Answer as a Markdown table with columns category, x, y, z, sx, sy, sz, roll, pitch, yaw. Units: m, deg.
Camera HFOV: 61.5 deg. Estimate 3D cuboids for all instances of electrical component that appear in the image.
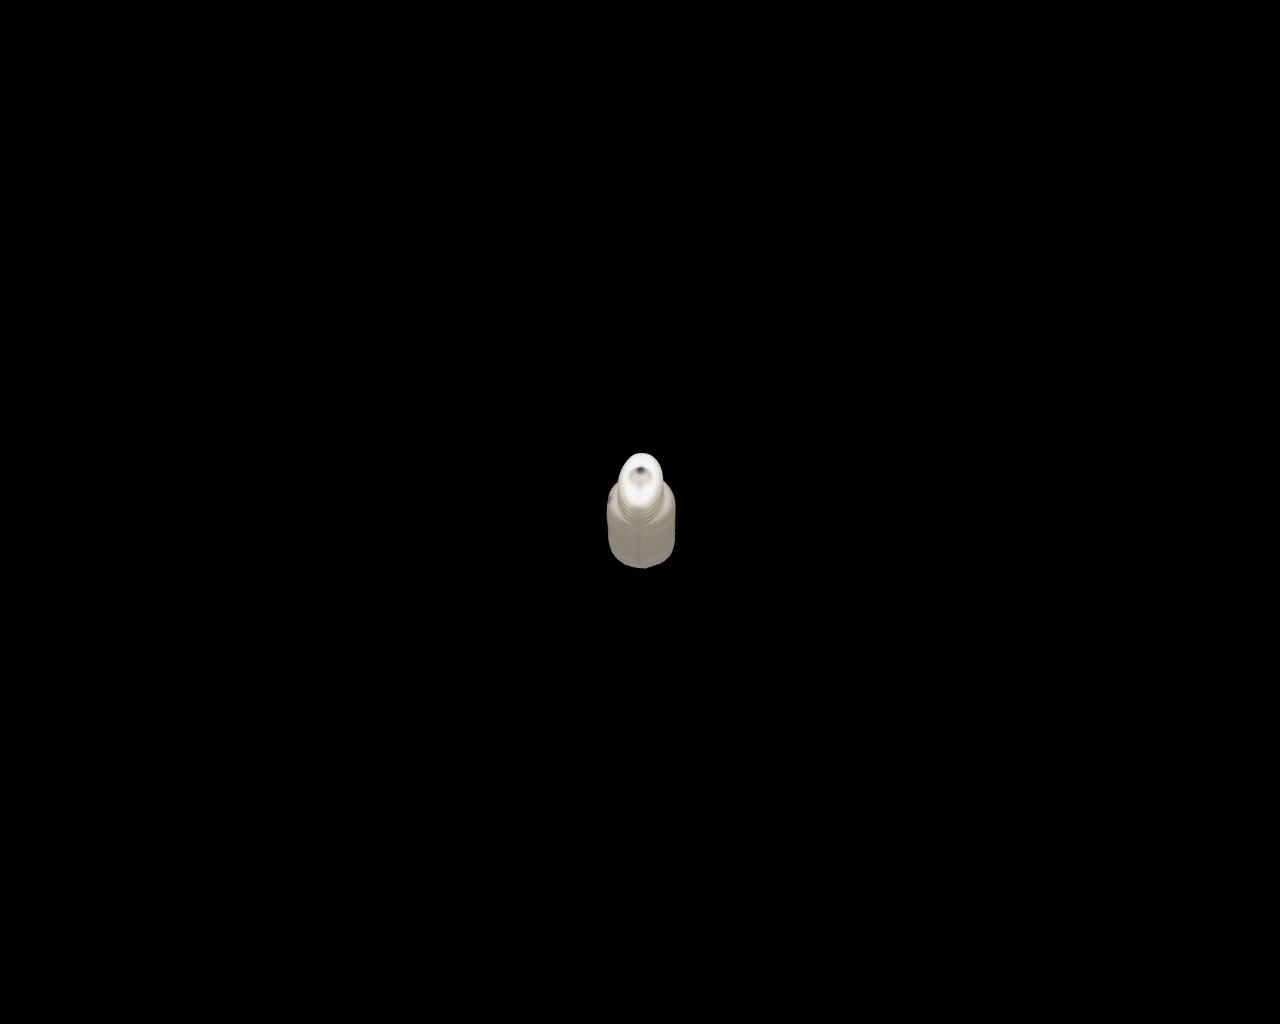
| category | x | y | z | sx | sy | sz | roll | pitch | yaw |
| --- | --- | --- | --- | --- | --- | --- | --- | --- | --- |
| electrical component | 0.001 | -0.003 | 0.650 | 0.043 | 0.043 | 0.080 | 0 | -34 | 0 |
